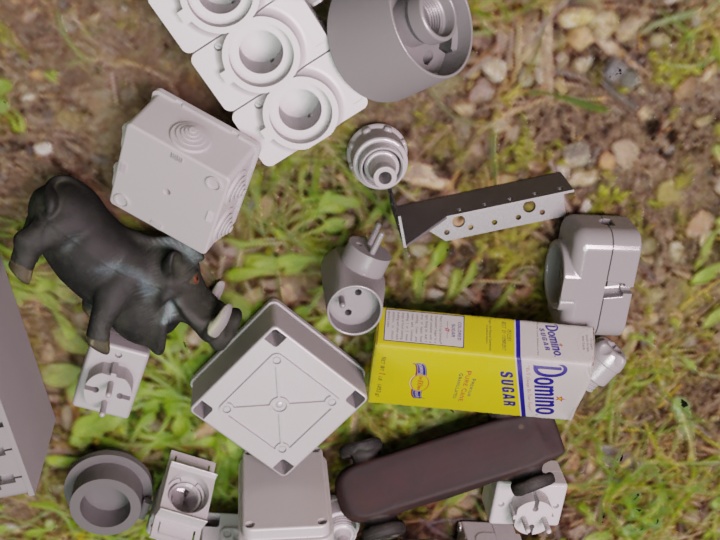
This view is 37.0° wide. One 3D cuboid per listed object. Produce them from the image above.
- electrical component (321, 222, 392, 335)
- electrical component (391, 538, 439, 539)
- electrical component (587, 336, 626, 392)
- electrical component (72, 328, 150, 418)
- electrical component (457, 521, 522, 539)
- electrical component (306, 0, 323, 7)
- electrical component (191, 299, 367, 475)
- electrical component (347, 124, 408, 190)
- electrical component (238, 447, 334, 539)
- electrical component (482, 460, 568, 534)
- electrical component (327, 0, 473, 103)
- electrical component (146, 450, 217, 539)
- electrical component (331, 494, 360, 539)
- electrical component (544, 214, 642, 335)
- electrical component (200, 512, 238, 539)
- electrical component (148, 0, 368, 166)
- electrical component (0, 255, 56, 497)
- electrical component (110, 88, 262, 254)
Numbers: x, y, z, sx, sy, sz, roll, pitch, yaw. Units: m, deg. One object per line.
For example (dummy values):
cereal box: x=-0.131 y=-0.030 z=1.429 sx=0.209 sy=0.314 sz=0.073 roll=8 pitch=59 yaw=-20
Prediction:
electrical component: x=0.000 y=0.000 z=0.849 sx=0.043 sy=0.077 sz=0.079 roll=21 pitch=111 yaw=-15
electrical component: x=0.052 y=0.291 z=0.945 sx=0.109 sy=0.056 sz=0.108 roll=-17 pitch=119 yaw=47
electrical component: x=0.201 y=0.089 z=0.937 sx=0.035 sy=0.035 sz=0.061 roll=33 pitch=110 yaw=-20
electrical component: x=-0.202 y=0.089 z=0.870 sx=0.047 sy=0.076 sz=0.065 roll=17 pitch=113 yaw=-14
electrical component: x=0.120 y=0.292 z=1.012 sx=0.061 sy=0.061 sz=0.096 roll=5 pitch=115 yaw=-8
electrical component: x=-0.026 y=-0.226 z=0.726 sx=0.062 sy=0.096 sz=0.061 roll=-31 pitch=115 yaw=9
electrical component: x=-0.068 y=0.098 z=0.900 sx=0.109 sy=0.056 sz=0.109 roll=40 pitch=106 yaw=-21
electrical component: x=0.016 y=-0.081 z=0.819 sx=0.048 sy=0.062 sz=0.048 roll=-2 pitch=116 yaw=-5
electrical component: x=-0.065 y=0.207 z=0.922 sx=0.078 sy=0.113 sz=0.057 roll=-1 pitch=119 yaw=-5
electrical component: x=0.152 y=0.211 z=0.967 sx=0.066 sy=0.076 sz=0.047 roll=4 pitch=116 yaw=-8
electrical component: x=0.032 y=-0.173 z=0.763 sx=0.064 sy=0.099 sz=0.099 roll=-9 pitch=125 yaw=44
electrical component: x=-0.157 y=0.204 z=0.933 sx=0.042 sy=0.081 sz=0.063 roll=20 pitch=140 yaw=-13
electrical component: x=-0.017 y=0.230 z=0.967 sx=0.035 sy=0.061 sz=0.035 roll=-2 pitch=116 yaw=-5
electrical component: x=0.188 y=0.004 z=0.884 sx=0.059 sy=0.053 sz=0.095 roll=2 pitch=116 yaw=-7
electrical component: x=-0.091 y=0.276 z=0.951 sx=0.109 sy=0.108 sz=0.056 roll=6 pitch=138 yaw=-9
electrical component: x=-0.071 y=-0.162 z=0.771 sx=0.089 sy=0.061 sz=0.150 roll=-31 pitch=115 yaw=9
electrical component: x=-0.300 y=0.075 z=0.836 sx=0.060 sy=0.105 sz=0.186 roll=-10 pitch=116 yaw=-1
electrical component: x=-0.130 y=-0.070 z=0.787 sx=0.100 sy=0.048 sz=0.099 roll=29 pitch=136 yaw=2
